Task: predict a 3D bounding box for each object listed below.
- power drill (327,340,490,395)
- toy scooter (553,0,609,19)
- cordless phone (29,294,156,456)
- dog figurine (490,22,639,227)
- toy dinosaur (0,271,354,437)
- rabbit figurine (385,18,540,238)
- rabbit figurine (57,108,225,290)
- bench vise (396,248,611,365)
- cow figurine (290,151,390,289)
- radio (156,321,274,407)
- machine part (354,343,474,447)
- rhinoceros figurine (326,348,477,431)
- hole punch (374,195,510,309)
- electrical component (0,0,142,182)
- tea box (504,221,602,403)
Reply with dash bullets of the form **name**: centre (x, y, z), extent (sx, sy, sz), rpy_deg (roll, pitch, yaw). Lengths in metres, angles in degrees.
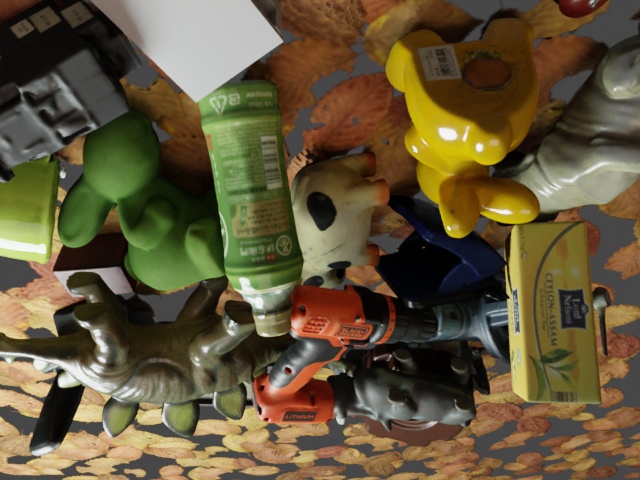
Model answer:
- **power drill**: centre (0.146, 0.211, 0.836), extent (0.207, 0.086, 0.231), rpy_deg (-26, 126, 17)
- **toy scooter**: centre (0.219, -0.212, 0.331), extent (0.075, 0.135, 0.183), rpy_deg (10, 135, -13)
- **cordless phone**: centre (-0.295, 0.168, 0.676), extent (0.147, 0.184, 0.088), rpy_deg (-21, 131, 18)
- **dog figurine**: centre (0.240, -0.102, 0.503), extent (0.121, 0.172, 0.191), rpy_deg (13, 170, -41)
- **toy dinosaur**: centre (-0.143, 0.134, 0.635), extent (0.471, 0.105, 0.198), rpy_deg (5, 122, -23)
- **rabbit figurine**: centre (0.134, -0.082, 0.478), extent (0.122, 0.162, 0.173), rpy_deg (-14, 156, -7)
- **rabbit figurine**: centre (-0.172, -0.045, 0.528), extent (0.159, 0.121, 0.170), rpy_deg (-14, 119, 20)
- **bench vise**: centre (0.219, 0.088, 0.662), extent (0.241, 0.129, 0.223), rpy_deg (-18, 147, 41)
- **cow figurine**: centre (-0.001, -0.002, 0.586), extent (0.127, 0.085, 0.194), rpy_deg (-4, 140, -7)
- **radio**: centre (-0.135, 0.185, 0.789), extent (0.230, 0.073, 0.131), rpy_deg (4, 138, -12)
- **machine part**: centre (0.132, 0.225, 0.772), extent (0.179, 0.056, 0.179), rpy_deg (4, 124, 6)
- **rhinoceros figurine**: centre (0.101, 0.192, 0.677), extent (0.190, 0.073, 0.112), rpy_deg (3, 143, 1)
- **hole punch**: centre (0.128, 0.005, 0.578), extent (0.116, 0.142, 0.092), rpy_deg (-6, 114, -18)
- **electrical component**: centre (-0.205, -0.120, 0.398), extent (0.134, 0.115, 0.058), rpy_deg (-34, 143, -9)
- **tea box**: centre (0.229, 0.073, 0.541), extent (0.068, 0.169, 0.098), rpy_deg (-1, 168, 13)
